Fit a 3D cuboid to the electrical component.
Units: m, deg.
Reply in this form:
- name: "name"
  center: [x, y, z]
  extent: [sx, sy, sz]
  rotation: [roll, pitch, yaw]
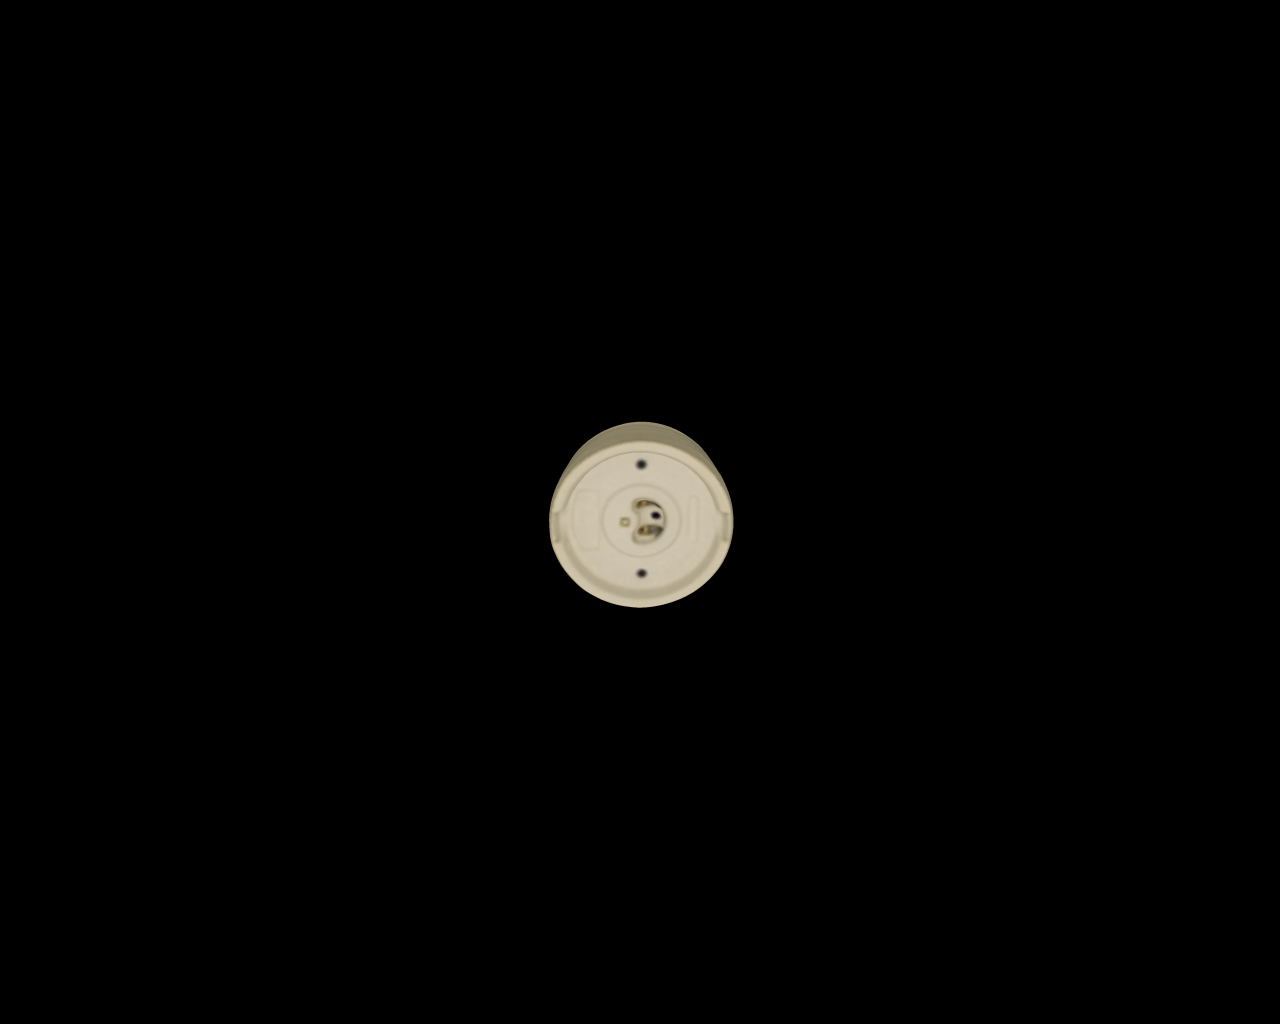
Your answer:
- name: "electrical component"
  center: [0.001, -0.003, 0.650]
  extent: [0.108, 0.108, 0.060]
  rotation: [0, 23, 0]
